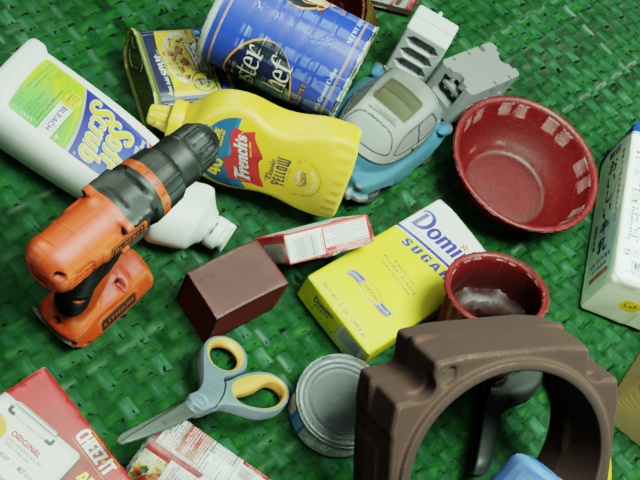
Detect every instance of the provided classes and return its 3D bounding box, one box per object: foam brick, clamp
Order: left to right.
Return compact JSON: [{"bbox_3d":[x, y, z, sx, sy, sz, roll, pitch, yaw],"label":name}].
[{"bbox_3d":[-0.078,0.045,0.944,0.078,0.051,0.053,-26,71,-28],"label":"foam brick"},{"bbox_3d":[0.155,0.138,0.976,0.171,0.039,0.120,-25,73,-28],"label":"clamp"}]

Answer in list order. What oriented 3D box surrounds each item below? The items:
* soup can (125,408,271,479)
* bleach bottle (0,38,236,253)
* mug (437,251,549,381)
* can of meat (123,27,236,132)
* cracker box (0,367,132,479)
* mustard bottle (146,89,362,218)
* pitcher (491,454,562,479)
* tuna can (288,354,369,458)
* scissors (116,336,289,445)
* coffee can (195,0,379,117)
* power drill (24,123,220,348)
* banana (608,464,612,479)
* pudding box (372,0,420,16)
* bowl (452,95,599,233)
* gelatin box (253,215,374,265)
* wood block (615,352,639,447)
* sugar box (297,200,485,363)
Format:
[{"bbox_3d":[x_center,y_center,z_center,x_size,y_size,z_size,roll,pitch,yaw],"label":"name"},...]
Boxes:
[{"bbox_3d":[-0.097,0.190,0.847,0.102,0.069,0.068,35,57,2],"label":"soup can"},{"bbox_3d":[-0.185,-0.074,0.969,0.251,0.068,0.102,33,58,-1],"label":"bleach bottle"},{"bbox_3d":[0.140,0.076,0.942,0.093,0.081,0.117,34,48,23],"label":"mug"},{"bbox_3d":[-0.136,-0.157,1.034,0.083,0.058,0.102,-9,65,-24],"label":"can of meat"},{"bbox_3d":[-0.245,0.222,0.779,0.213,0.072,0.164,-34,78,-31],"label":"cracker box"},{"bbox_3d":[-0.064,-0.088,0.977,0.191,0.096,0.058,17,45,-3],"label":"mustard bottle"},{"bbox_3d":[0.108,0.275,0.762,0.145,0.149,0.243,39,87,-10],"label":"pitcher"},{"bbox_3d":[0.016,0.145,0.929,0.086,0.034,0.086,8,60,-14],"label":"tuna can"},{"bbox_3d":[-0.104,0.118,0.864,0.201,0.016,0.096,4,41,-50],"label":"scissors"},{"bbox_3d":[-0.030,-0.183,0.989,0.140,0.103,0.102,28,57,-1],"label":"coffee can"},{"bbox_3d":[-0.162,0.000,0.860,0.057,0.188,0.184,43,60,9],"label":"power drill"},{"bbox_3d":[0.232,0.192,0.973,0.069,0.037,0.197,17,58,-10],"label":"banana"},{"bbox_3d":[0.067,-0.312,1.195,0.090,0.039,0.113,10,59,-13],"label":"pudding box"},{"bbox_3d":[0.201,-0.067,1.095,0.162,0.055,0.162,8,60,-14],"label":"bowl"},{"bbox_3d":[-0.006,0.001,0.977,0.089,0.073,0.030,-14,94,-26],"label":"gelatin box"},{"bbox_3d":[0.373,0.110,1.033,0.090,0.091,0.205,40,57,6],"label":"wood block"},{"bbox_3d":[0.076,0.038,1.002,0.176,0.048,0.093,-31,75,-28],"label":"sugar box"}]
